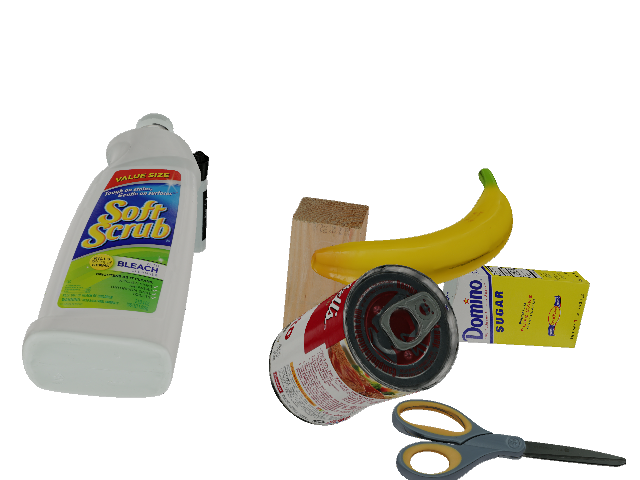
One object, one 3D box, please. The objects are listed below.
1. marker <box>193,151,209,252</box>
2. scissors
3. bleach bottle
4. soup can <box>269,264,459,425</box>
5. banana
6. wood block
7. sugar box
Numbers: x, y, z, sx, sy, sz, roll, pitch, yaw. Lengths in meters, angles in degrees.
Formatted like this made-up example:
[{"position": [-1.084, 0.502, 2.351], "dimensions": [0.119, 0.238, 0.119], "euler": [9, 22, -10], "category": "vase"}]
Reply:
[{"position": [-0.121, -0.038, 1.056], "dimensions": [0.020, 0.121, 0.020], "euler": [4, 42, -4], "category": "marker"}, {"position": [0.152, 0.188, 0.909], "dimensions": [0.202, 0.016, 0.096], "euler": [17, 42, 15], "category": "scissors"}, {"position": [-0.143, -0.005, 0.784], "dimensions": [0.102, 0.251, 0.068], "euler": [6, -45, -6], "category": "bleach bottle"}, {"position": [0.021, 0.061, 0.590], "dimensions": [0.068, 0.068, 0.102], "euler": [0, -19, -27], "category": "soup can"}, {"position": [0.083, 0.002, 0.788], "dimensions": [0.197, 0.037, 0.070], "euler": [-24, 47, -38], "category": "banana"}, {"position": [0.004, 0.058, 1.395], "dimensions": [0.090, 0.206, 0.090], "euler": [8, 23, 6], "category": "wood block"}, {"position": [0.239, 0.082, 1.330], "dimensions": [0.176, 0.093, 0.048], "euler": [3, 19, -15], "category": "sugar box"}]
